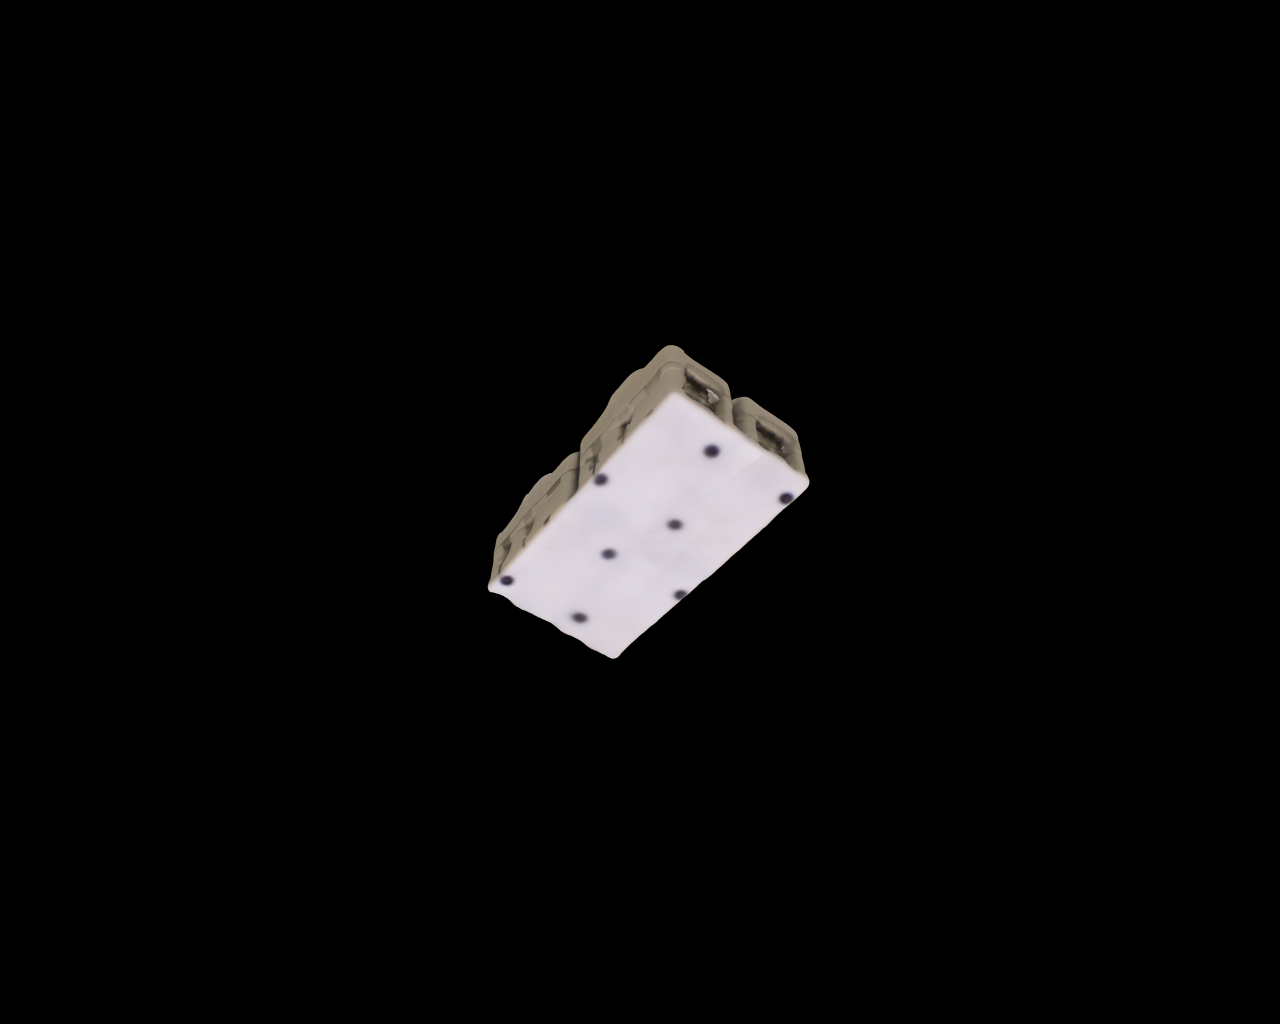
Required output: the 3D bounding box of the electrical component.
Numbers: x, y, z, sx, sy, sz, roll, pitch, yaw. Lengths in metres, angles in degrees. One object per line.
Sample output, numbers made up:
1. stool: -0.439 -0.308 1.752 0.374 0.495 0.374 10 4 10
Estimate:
1. electrical component: 0.001 -0.003 0.650 0.105 0.186 0.060 32 32 -22
